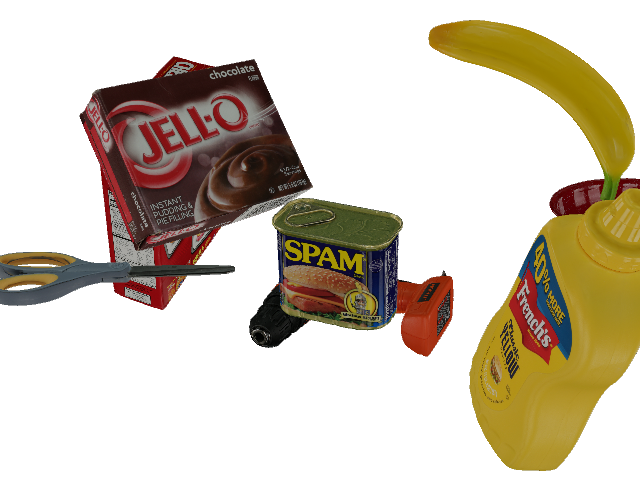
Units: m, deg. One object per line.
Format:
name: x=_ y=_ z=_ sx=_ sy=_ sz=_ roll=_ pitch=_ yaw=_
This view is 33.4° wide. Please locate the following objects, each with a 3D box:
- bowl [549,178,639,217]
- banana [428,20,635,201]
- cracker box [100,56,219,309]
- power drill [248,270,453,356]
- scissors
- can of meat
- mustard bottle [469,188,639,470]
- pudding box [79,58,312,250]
bowl: x=0.320 y=-0.014 z=1.110 sx=0.162 sy=0.055 sz=0.162 roll=-3 pitch=23 yaw=1
banana: x=0.176 y=-0.116 z=0.822 sx=0.198 sy=0.070 sz=0.037 roll=42 pitch=8 yaw=-1
cracker box: x=-0.163 y=-0.061 z=1.132 sx=0.072 sy=0.214 sz=0.164 roll=16 pitch=43 yaw=14
power drill: x=0.036 y=0.071 z=1.134 sx=0.188 sy=0.057 sz=0.184 roll=10 pitch=29 yaw=22
scissors: x=-0.179 y=0.033 z=0.871 sx=0.202 sy=0.016 sz=0.096 roll=4 pitch=23 yaw=12
can of meat: x=0.014 y=0.020 z=0.865 sx=0.102 sy=0.084 sz=0.057 roll=11 pitch=32 yaw=21
mustard bottle: x=0.140 y=0.043 z=0.598 sx=0.058 sy=0.096 sz=0.192 roll=5 pitch=-42 yaw=-12
pudding box: x=-0.073 y=-0.052 z=0.628 sx=0.113 sy=0.090 sz=0.039 roll=-18 pitch=-10 yaw=-37
